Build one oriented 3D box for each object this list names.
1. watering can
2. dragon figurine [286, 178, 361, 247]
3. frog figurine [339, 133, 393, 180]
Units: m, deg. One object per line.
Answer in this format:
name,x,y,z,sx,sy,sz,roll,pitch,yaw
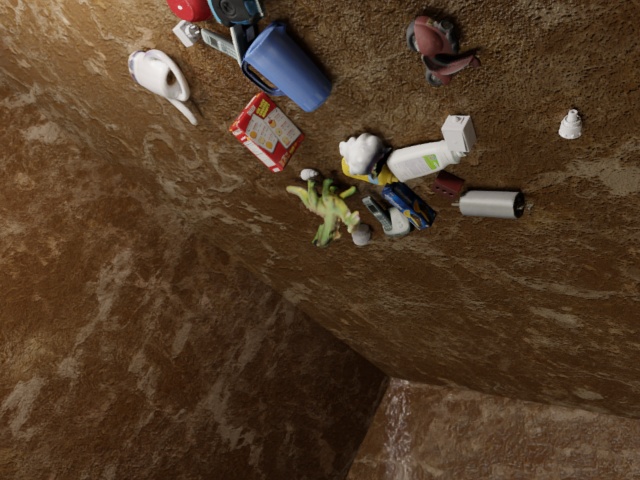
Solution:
watering can,-0.558,-0.554,1.852,0.225,0.106,0.340,26,157,14
dragon figurine,0.006,-0.095,1.888,0.121,0.245,0.409,16,169,-43
frog figurine,0.122,-0.269,1.584,0.161,0.124,0.134,32,124,20
